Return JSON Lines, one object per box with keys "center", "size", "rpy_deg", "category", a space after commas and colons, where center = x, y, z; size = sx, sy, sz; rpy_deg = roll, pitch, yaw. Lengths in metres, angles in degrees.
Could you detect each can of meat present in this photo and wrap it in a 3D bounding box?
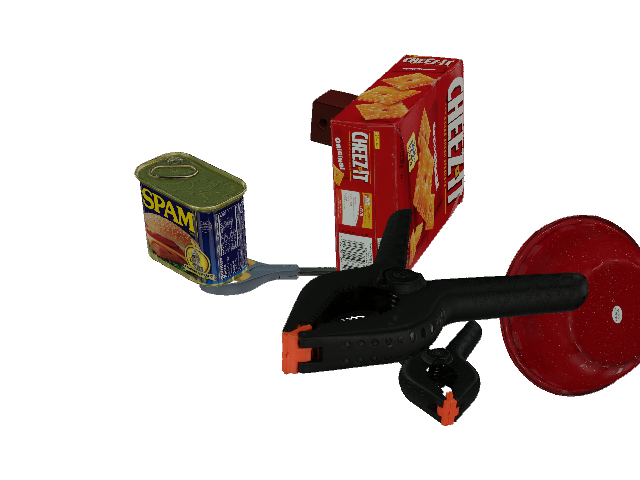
{"center": [-0.109, -0.017, 0.914], "size": [0.102, 0.084, 0.057], "rpy_deg": [27, 42, 36], "category": "can of meat"}

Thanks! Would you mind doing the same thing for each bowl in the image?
{"center": [0.237, 0.060, 0.917], "size": [0.161, 0.162, 0.055], "rpy_deg": [0, 4, -21], "category": "bowl"}

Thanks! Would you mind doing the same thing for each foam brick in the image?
{"center": [0.033, -0.144, 1.290], "size": [0.078, 0.053, 0.051], "rpy_deg": [17, 32, 21], "category": "foam brick"}

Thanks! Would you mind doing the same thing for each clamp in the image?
{"center": [0.048, 0.033, 0.698], "size": [0.209, 0.036, 0.165], "rpy_deg": [-18, 30, -34], "category": "clamp"}
{"center": [0.124, 0.124, 1.069], "size": [0.120, 0.039, 0.171], "rpy_deg": [-9, 29, -9], "category": "clamp"}

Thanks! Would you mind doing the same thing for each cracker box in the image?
{"center": [0.082, -0.073, 1.044], "size": [0.072, 0.164, 0.213], "rpy_deg": [8, 28, 22], "category": "cracker box"}

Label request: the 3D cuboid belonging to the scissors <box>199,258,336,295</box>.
{"center": [-0.043, 0.040, 1.144], "size": [0.202, 0.016, 0.096], "rpy_deg": [5, 21, 6], "category": "scissors"}
